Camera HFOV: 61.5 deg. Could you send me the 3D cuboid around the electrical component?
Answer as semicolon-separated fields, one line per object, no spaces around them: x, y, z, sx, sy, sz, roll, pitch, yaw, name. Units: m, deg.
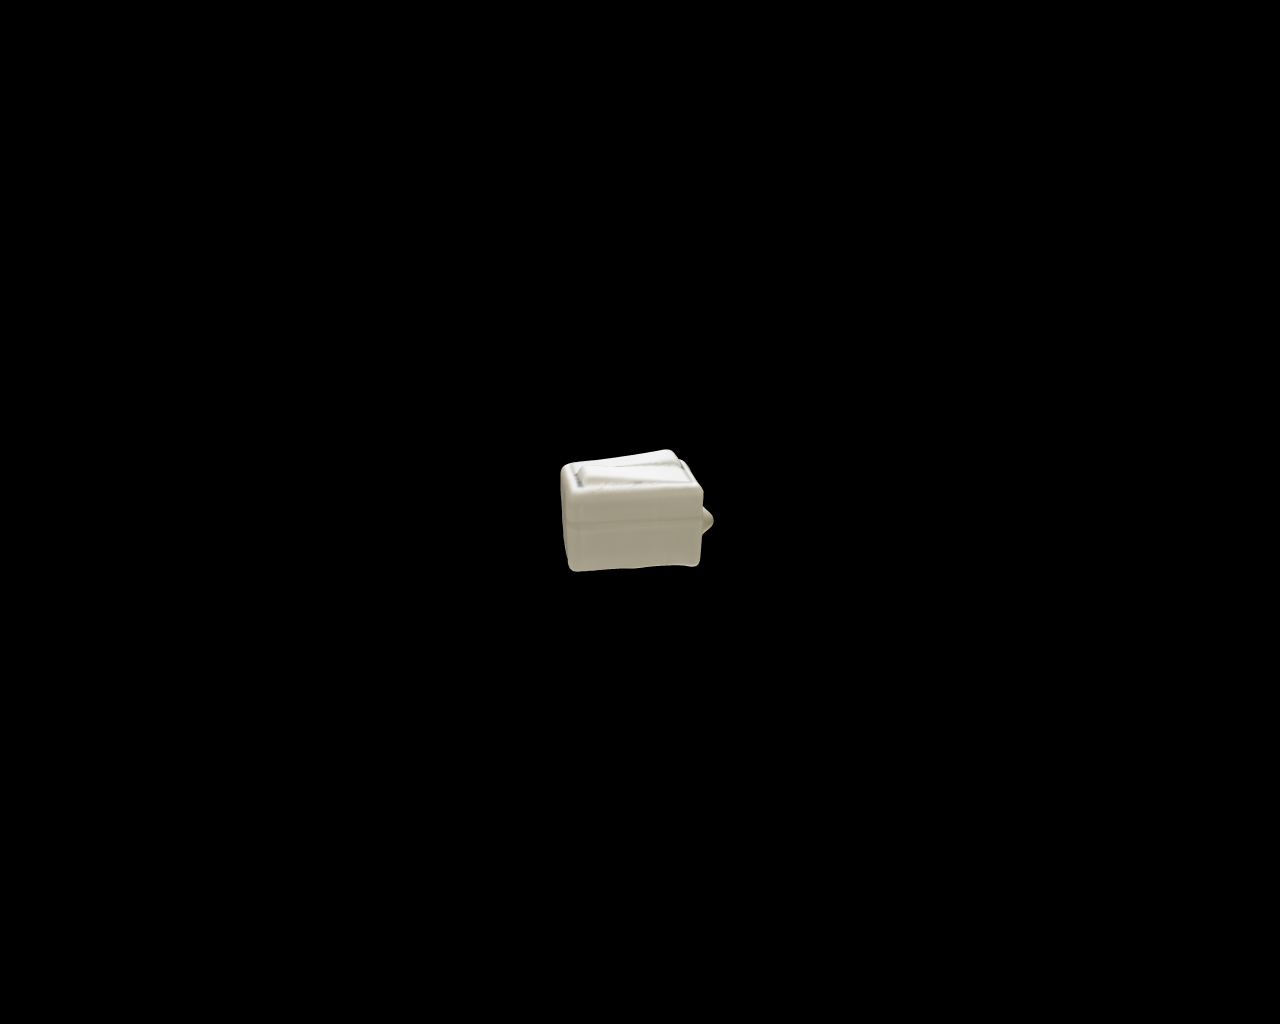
0.001;-0.003;0.650;0.096;0.061;0.062;-3;20;-7;electrical component
